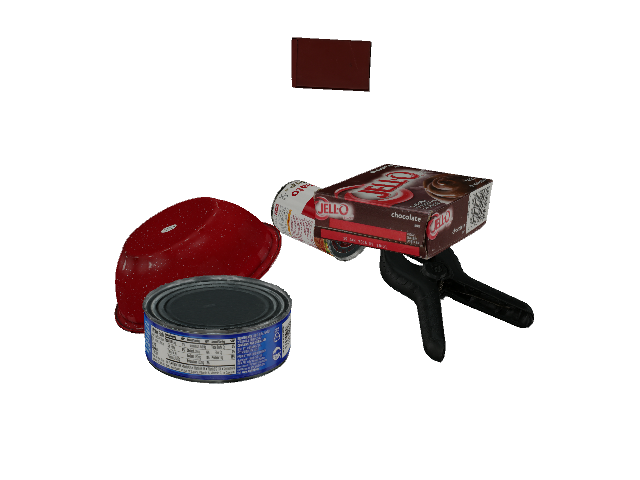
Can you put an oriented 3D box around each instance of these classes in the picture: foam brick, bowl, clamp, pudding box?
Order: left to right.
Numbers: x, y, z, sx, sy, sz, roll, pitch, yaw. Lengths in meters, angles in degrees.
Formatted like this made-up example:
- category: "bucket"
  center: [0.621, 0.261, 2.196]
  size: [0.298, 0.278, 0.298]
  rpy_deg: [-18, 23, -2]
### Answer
- category: "bowl"
  center: [-0.117, 0.010, 0.918]
  size: [0.162, 0.055, 0.162]
  rpy_deg: [-22, 25, 11]
- category: "foam brick"
  center: [0.010, -0.180, 1.093]
  size: [0.078, 0.051, 0.053]
  rpy_deg: [2, 11, -6]
- category: "pudding box"
  center: [0.060, -0.023, 0.761]
  size: [0.090, 0.039, 0.113]
  rpy_deg: [12, 18, 28]
- category: "clamp"
  center: [0.120, 0.041, 1.015]
  size: [0.120, 0.039, 0.171]
  rpy_deg: [-6, 45, -27]

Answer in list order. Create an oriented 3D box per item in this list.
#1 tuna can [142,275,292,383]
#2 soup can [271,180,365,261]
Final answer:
- category: "tuna can"
  center: [-0.059, 0.050, 0.618]
  size: [0.086, 0.034, 0.086]
  rpy_deg: [1, 18, 0]
- category: "soup can"
  center: [0.001, -0.024, 1.219]
  size: [0.068, 0.068, 0.102]
  rpy_deg: [0, 18, -45]
